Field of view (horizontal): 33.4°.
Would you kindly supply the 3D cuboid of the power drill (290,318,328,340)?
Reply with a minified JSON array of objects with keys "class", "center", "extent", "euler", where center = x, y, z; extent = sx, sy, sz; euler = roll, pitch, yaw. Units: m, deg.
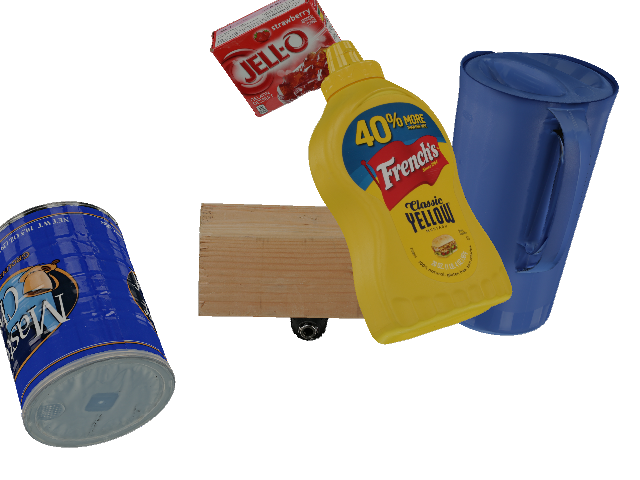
[{"class":"power drill","center":[0.055,0.055,1.239],"extent":[0.187,0.057,0.184],"euler":[-2,28,2]}]

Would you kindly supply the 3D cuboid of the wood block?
[{"class":"wood block","center":[-0.017,0.020,1.056],"extent":[0.206,0.091,0.090],"euler":[2,20,-6]}]

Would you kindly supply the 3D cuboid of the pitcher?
[{"class":"pitcher","center":[0.174,-0.035,0.941],"extent":[0.145,0.243,0.149],"euler":[21,32,27]}]

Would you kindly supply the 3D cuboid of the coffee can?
[{"class":"coffee can","center":[-0.171,0.058,0.747],"extent":[0.102,0.140,0.103],"euler":[-18,-36,-13]}]

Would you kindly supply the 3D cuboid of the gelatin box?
[{"class":"gelatin box","center":[-0.030,-0.146,0.832],"extent":[0.089,0.030,0.073],"euler":[-23,-51,17]}]

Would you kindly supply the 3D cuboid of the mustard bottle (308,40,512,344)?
[{"class":"mustard bottle","center":[0.045,-0.037,0.670],"extent":[0.096,0.191,0.058],"euler":[-15,-13,-29]}]
